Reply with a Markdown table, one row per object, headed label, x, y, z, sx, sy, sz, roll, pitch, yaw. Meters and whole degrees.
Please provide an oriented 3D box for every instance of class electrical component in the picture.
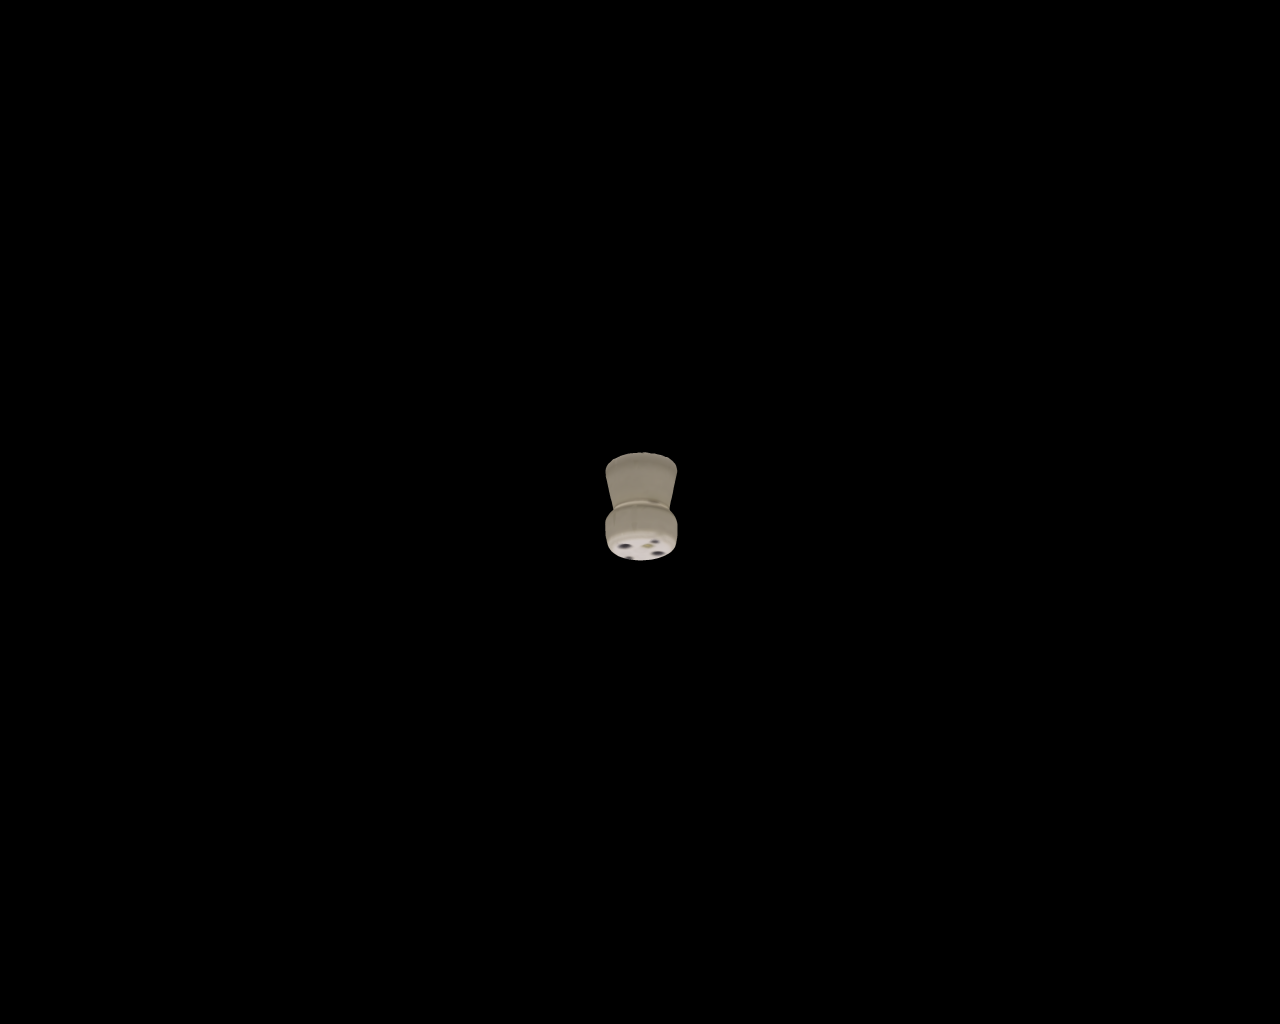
| label | x | y | z | sx | sy | sz | roll | pitch | yaw |
| --- | --- | --- | --- | --- | --- | --- | --- | --- | --- |
| electrical component | 0.001 | -0.003 | 0.650 | 0.045 | 0.055 | 0.044 | 0 | -24 | 0 |
